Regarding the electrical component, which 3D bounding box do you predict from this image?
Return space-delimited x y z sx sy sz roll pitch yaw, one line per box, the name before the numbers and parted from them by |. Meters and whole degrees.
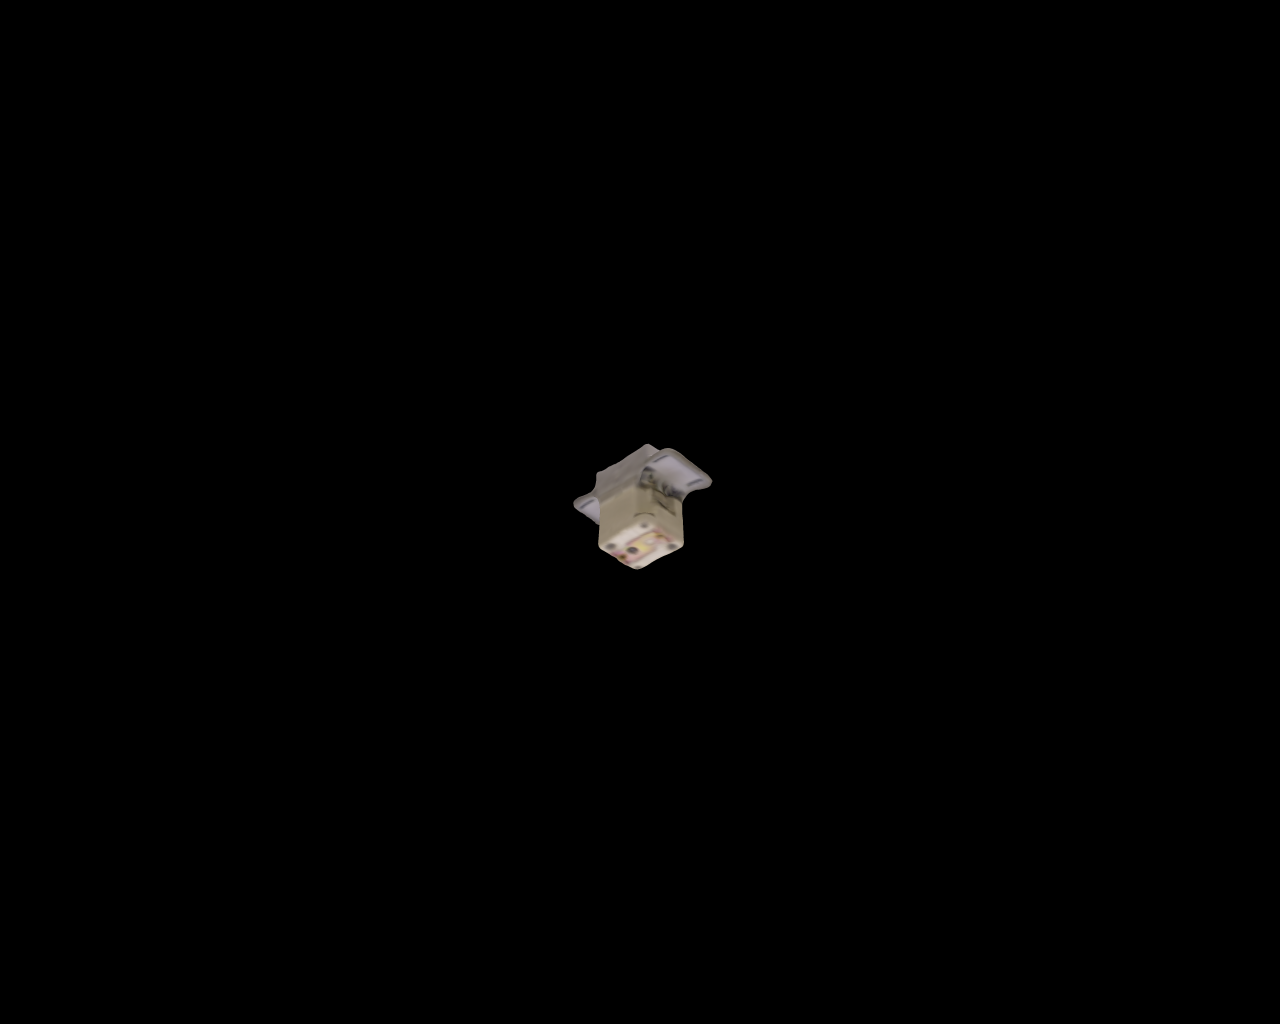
electrical component | 0.001 -0.003 0.650 0.081 0.064 0.042 -29 -46 33
